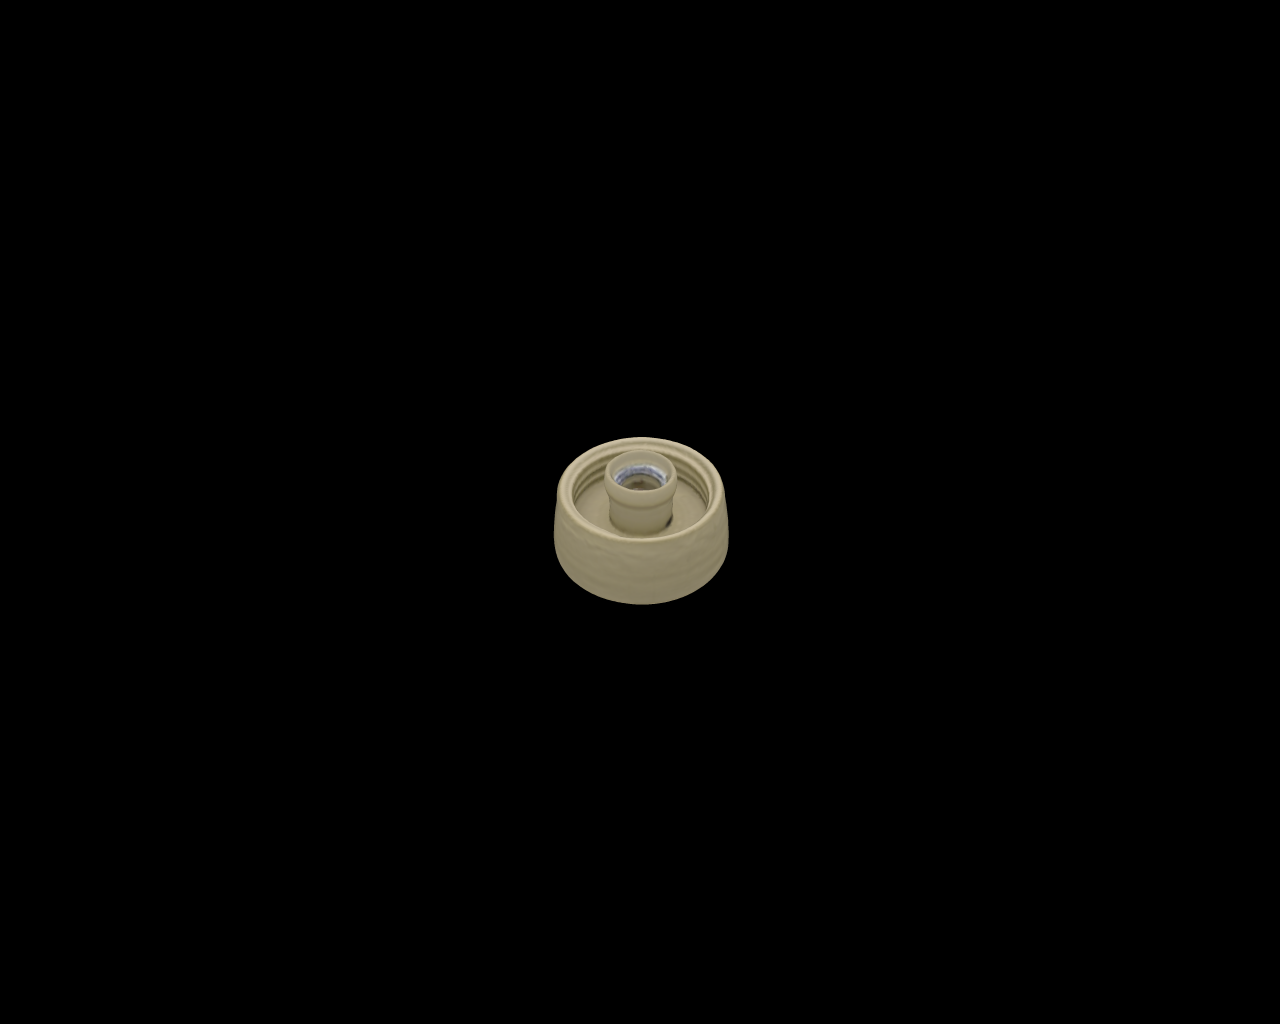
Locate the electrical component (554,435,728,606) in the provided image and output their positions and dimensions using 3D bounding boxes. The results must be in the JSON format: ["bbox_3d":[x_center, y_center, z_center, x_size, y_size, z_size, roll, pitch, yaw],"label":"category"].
[{"bbox_3d":[0.001,-0.003,0.650,0.108,0.060,0.108,0,42,0],"label":"electrical component"}]
